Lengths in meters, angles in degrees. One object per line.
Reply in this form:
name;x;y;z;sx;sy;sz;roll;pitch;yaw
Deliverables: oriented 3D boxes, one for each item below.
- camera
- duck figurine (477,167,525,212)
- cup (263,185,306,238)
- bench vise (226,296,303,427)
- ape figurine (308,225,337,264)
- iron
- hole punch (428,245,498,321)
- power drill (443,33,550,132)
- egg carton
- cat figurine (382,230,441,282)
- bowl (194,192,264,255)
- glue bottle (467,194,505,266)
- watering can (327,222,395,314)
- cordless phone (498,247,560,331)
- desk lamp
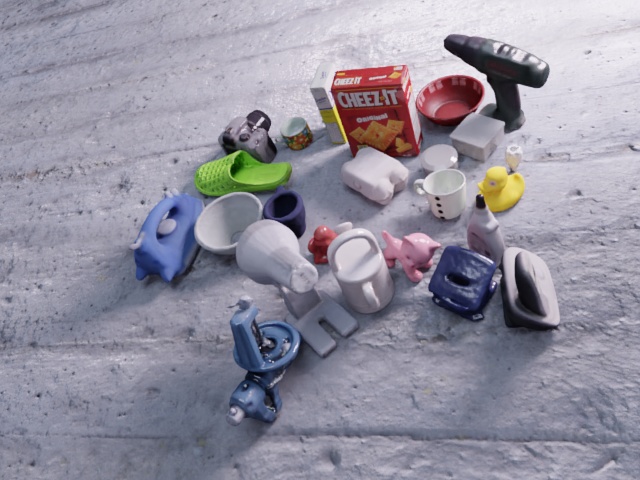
camera;-0.176;-0.276;1.478;0.142;0.101;0.137;17;61;31
duck figurine;0.361;-0.113;1.154;0.104;0.086;0.077;-27;48;-1
cup;-0.071;-0.057;1.268;0.091;0.095;0.117;-19;49;6
bench vise;-0.104;0.207;0.986;0.121;0.220;0.207;-7;51;16
ape figurine;0.011;0.004;1.190;0.076;0.092;0.077;-45;51;-16
iron;-0.351;-0.033;1.324;0.118;0.142;0.258;2;54;23
hole punch;0.259;0.077;1.037;0.108;0.091;0.101;23;64;34
power drill;0.381;-0.343;1.247;0.228;0.209;0.076;22;64;33
egg carton;0.120;-0.144;1.282;0.107;0.070;0.149;-44;51;-15
cat figurine;0.171;0.017;1.101;0.127;0.118;0.067;28;67;35
bowl;-0.196;-0.025;1.303;0.167;0.075;0.167;-10;50;13
glue bottle;0.300;-0.024;1.047;0.037;0.173;0.078;-38;50;-10
watering can;0.067;0.042;1.070;0.101;0.194;0.172;-39;50;-11
cordless phone;0.346;0.056;0.958;0.094;0.185;0.147;-10;50;14
desk lamp;-0.045;0.080;1.069;0.118;0.214;0.202;-41;50;-13
